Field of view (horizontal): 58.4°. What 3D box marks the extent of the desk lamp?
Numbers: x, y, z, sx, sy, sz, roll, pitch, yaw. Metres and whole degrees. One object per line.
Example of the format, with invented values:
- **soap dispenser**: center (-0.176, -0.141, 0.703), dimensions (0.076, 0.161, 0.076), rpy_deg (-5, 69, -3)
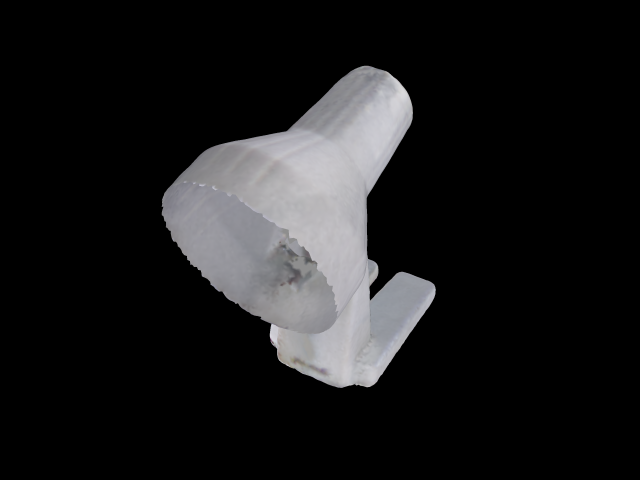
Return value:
- **desk lamp**: center (0.004, 0.001, 0.400), dimensions (0.117, 0.214, 0.204), rpy_deg (20, 40, 26)
